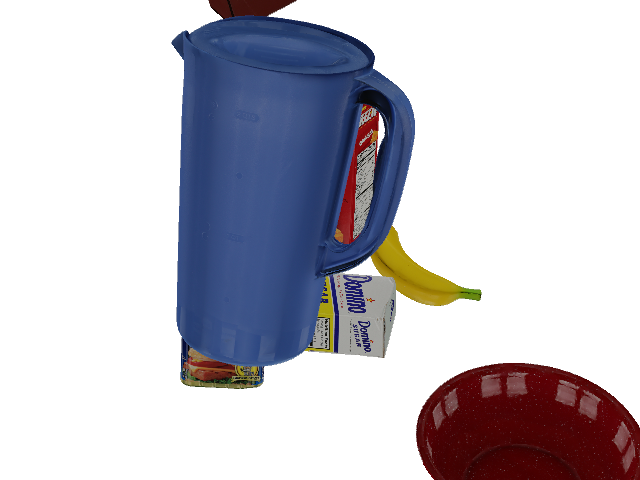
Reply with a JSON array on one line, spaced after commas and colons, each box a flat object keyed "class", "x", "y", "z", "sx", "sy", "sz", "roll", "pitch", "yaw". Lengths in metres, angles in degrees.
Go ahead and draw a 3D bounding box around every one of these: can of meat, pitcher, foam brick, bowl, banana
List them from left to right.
[{"class": "can of meat", "x": -0.112, "y": 0.123, "z": 1.232, "sx": 0.102, "sy": 0.084, "sz": 0.057, "roll": 3, "pitch": 13, "yaw": 0}, {"class": "foam brick", "x": -0.059, "y": -0.231, "z": 0.938, "sx": 0.078, "sy": 0.051, "sz": 0.053, "roll": -31, "pitch": 47, "yaw": -15}, {"class": "pitcher", "x": -0.033, "y": -0.031, "z": 0.775, "sx": 0.144, "sy": 0.243, "sz": 0.149, "roll": -2, "pitch": 28, "yaw": -21}, {"class": "banana", "x": 0.096, "y": 0.029, "z": 1.195, "sx": 0.069, "sy": 0.037, "sz": 0.198, "roll": 3, "pitch": 23, "yaw": -31}, {"class": "bowl", "x": 0.149, "y": 0.161, "z": 0.771, "sx": 0.162, "sy": 0.055, "sz": 0.162, "roll": -1, "pitch": 35, "yaw": 0}]

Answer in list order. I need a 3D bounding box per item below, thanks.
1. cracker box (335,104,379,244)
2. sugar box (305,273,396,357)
[{"class": "cracker box", "x": -0.017, "y": -0.095, "z": 1.325, "sx": 0.164, "sy": 0.214, "sz": 0.072, "roll": 17, "pitch": 36, "yaw": 23}, {"class": "sugar box", "x": -0.023, "y": 0.061, "z": 0.958, "sx": 0.176, "sy": 0.048, "sz": 0.093, "roll": 1, "pitch": 22, "yaw": 10}]
